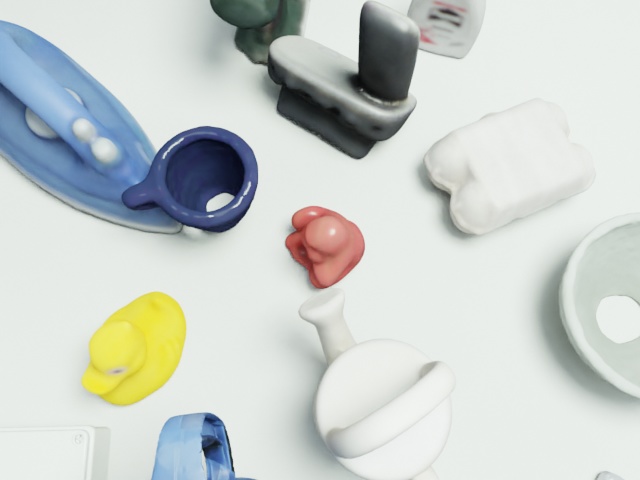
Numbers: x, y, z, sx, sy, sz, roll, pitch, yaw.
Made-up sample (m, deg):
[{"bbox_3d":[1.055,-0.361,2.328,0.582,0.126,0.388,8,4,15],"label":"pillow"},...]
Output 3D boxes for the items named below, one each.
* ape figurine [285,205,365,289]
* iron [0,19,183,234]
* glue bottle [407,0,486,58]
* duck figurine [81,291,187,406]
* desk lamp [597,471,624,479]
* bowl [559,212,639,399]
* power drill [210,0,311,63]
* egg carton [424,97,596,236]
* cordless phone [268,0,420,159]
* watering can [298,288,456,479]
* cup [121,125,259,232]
[{"bbox_3d":[0.005,0.002,0.512,0.076,0.092,0.078,1,73,-1],"label":"ape figurine"},{"bbox_3d":[-0.230,-0.109,0.512,0.258,0.141,0.119,39,76,9],"label":"iron"},{"bbox_3d":[0.130,-0.244,0.547,0.078,0.173,0.037,13,73,3],"label":"glue bottle"},{"bbox_3d":[-0.161,0.088,0.484,0.077,0.086,0.105,29,75,7],"label":"duck figurine"},{"bbox_3d":[0.229,0.273,0.374,0.118,0.213,0.203,32,75,8],"label":"desk lamp"},{"bbox_3d":[0.285,0.064,0.511,0.167,0.075,0.167,1,73,-2],"label":"bowl"},{"bbox_3d":[-0.048,-0.277,0.533,0.075,0.208,0.230,8,73,1],"label":"power drill"},{"bbox_3d":[0.181,-0.071,0.551,0.150,0.069,0.107,-23,75,-8],"label":"egg carton"},{"bbox_3d":[0.023,-0.167,0.515,0.147,0.185,0.094,27,74,7],"label":"cordless phone"},{"bbox_3d":[0.040,0.120,0.425,0.172,0.194,0.101,36,76,9],"label":"watering can"},{"bbox_3d":[-0.110,-0.039,0.519,0.118,0.095,0.091,-18,74,-7],"label":"cup"}]
